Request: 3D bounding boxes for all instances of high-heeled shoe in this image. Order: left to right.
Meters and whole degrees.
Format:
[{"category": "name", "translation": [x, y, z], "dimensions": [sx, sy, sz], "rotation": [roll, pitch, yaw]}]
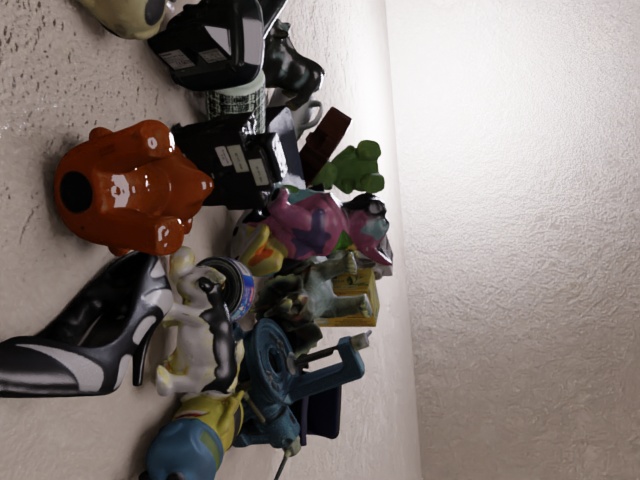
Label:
[{"category": "high-heeled shoe", "translation": [-0.200, 0.056, 0.454], "dimensions": [0.248, 0.086, 0.145], "rotation": [47, 39, -73]}]

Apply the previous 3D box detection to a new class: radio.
[{"category": "radio", "translation": [-0.079, -0.101, 0.912], "dimensions": [0.131, 0.073, 0.229], "rotation": [-60, 142, -61]}]

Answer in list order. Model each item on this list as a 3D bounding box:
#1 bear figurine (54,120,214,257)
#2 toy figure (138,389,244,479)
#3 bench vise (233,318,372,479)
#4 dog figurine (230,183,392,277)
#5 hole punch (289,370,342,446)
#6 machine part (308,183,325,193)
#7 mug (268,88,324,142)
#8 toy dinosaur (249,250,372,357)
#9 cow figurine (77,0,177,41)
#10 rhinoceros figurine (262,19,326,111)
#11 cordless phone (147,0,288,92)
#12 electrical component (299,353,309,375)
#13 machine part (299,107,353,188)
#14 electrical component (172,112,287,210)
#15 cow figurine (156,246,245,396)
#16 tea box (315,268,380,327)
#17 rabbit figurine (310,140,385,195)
[{"category": "bear figurine", "translation": [-0.157, -0.049, 0.539], "dimensions": [0.196, 0.132, 0.120], "rotation": [-13, 100, -67]}, {"category": "toy figure", "translation": [-0.143, 0.232, 0.609], "dimensions": [0.180, 0.082, 0.089], "rotation": [-71, 172, -69]}, {"category": "bench vise", "translation": [-0.036, 0.192, 0.726], "dimensions": [0.223, 0.241, 0.129], "rotation": [66, 15, -4]}, {"category": "dog figurine", "translation": [-0.002, -0.002, 0.799], "dimensions": [0.191, 0.219, 0.109], "rotation": [-59, -156, 15]}, {"category": "hole punch", "translation": [-0.034, 0.285, 0.923], "dimensions": [0.092, 0.116, 0.142], "rotation": [6, 82, -51]}, {"category": "machine part", "translation": [-0.013, -0.055, 0.931], "dimensions": [0.139, 0.039, 0.084], "rotation": [-35, 130, -75]}, {"category": "mug", "translation": [-0.050, -0.219, 0.986], "dimensions": [0.080, 0.110, 0.107], "rotation": [64, 40, -58]}, {"category": "toy dinosaur", "translation": [-0.022, 0.062, 0.951], "dimensions": [0.405, 0.192, 0.131], "rotation": [-93, 165, -67]}, {"category": "cow figurine", "translation": [-0.182, -0.287, 0.574], "dimensions": [0.127, 0.086, 0.195], "rotation": [58, 30, -48]}, {"category": "rhinoceros figurine", "translation": [-0.075, -0.292, 0.860], "dimensions": [0.190, 0.112, 0.073], "rotation": [31, 29, -31]}, {"category": "cordless phone", "translation": [-0.109, -0.276, 0.661], "dimensions": [0.088, 0.147, 0.184], "rotation": [49, 58, -42]}, {"category": "electrical component", "translation": [-0.069, 0.210, 0.878], "dimensions": [0.119, 0.075, 0.047], "rotation": [-24, 110, -70]}, {"category": "machine part", "translation": [-0.008, -0.173, 1.033], "dimensions": [0.179, 0.056, 0.179], "rotation": [-53, -171, 11]}, {"category": "electrical component", "translation": [-0.113, -0.097, 0.681], "dimensions": [0.058, 0.134, 0.114], "rotation": [-75, 157, -48]}, {"category": "cow figurine", "translation": [-0.134, 0.089, 0.613], "dimensions": [0.068, 0.098, 0.167], "rotation": [134, -42, -76]}, {"category": "tea box", "translation": [0.025, 0.113, 1.043], "dimensions": [0.068, 0.170, 0.098], "rotation": [-70, 154, -53]}, {"category": "rabbit figurine", "translation": [0.039, -0.162, 1.225], "dimensions": [0.159, 0.170, 0.121], "rotation": [14, -70, 64]}]
